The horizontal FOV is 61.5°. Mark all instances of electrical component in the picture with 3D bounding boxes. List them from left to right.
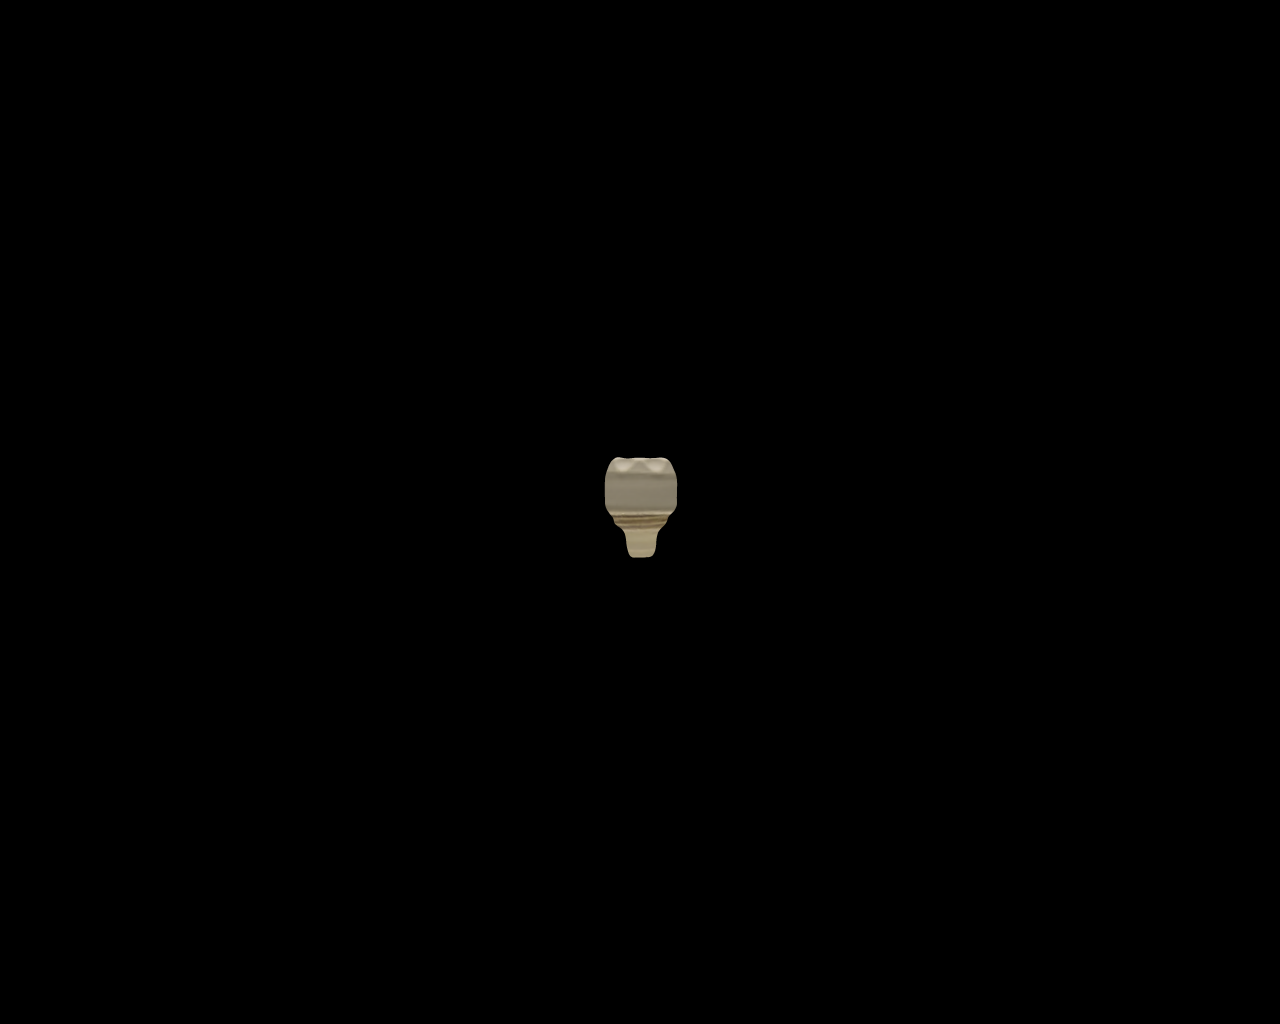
[{"bbox_3d":[0.001,-0.003,0.650,0.043,0.062,0.043,0,2,0],"label":"electrical component"}]
